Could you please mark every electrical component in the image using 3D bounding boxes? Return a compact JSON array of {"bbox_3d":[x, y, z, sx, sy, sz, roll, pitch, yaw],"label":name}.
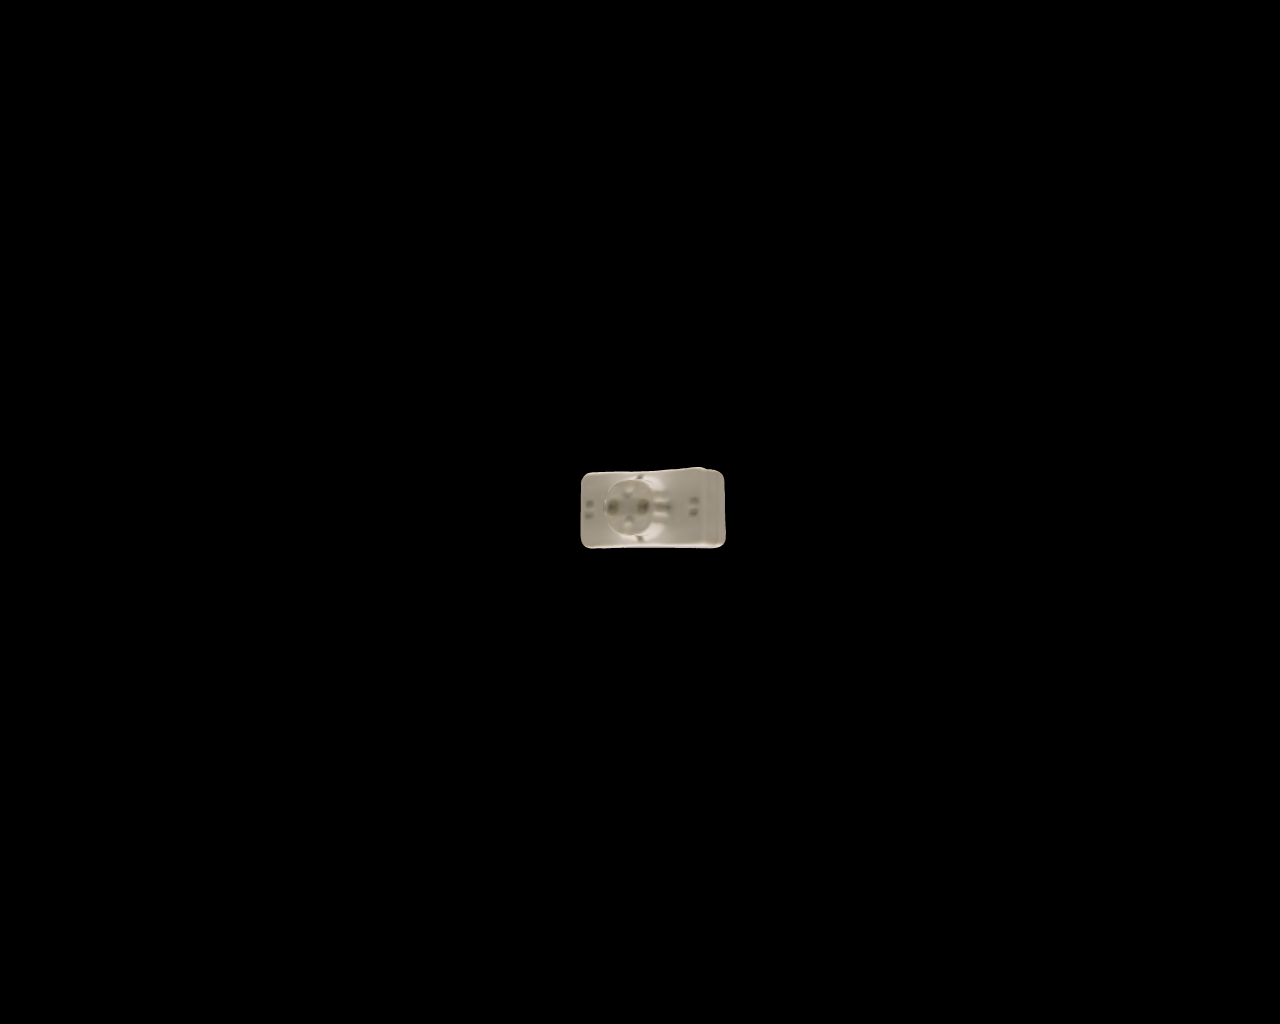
[{"bbox_3d":[0.001,-0.003,0.650,0.083,0.047,0.076,-1,-3,24],"label":"electrical component"}]
